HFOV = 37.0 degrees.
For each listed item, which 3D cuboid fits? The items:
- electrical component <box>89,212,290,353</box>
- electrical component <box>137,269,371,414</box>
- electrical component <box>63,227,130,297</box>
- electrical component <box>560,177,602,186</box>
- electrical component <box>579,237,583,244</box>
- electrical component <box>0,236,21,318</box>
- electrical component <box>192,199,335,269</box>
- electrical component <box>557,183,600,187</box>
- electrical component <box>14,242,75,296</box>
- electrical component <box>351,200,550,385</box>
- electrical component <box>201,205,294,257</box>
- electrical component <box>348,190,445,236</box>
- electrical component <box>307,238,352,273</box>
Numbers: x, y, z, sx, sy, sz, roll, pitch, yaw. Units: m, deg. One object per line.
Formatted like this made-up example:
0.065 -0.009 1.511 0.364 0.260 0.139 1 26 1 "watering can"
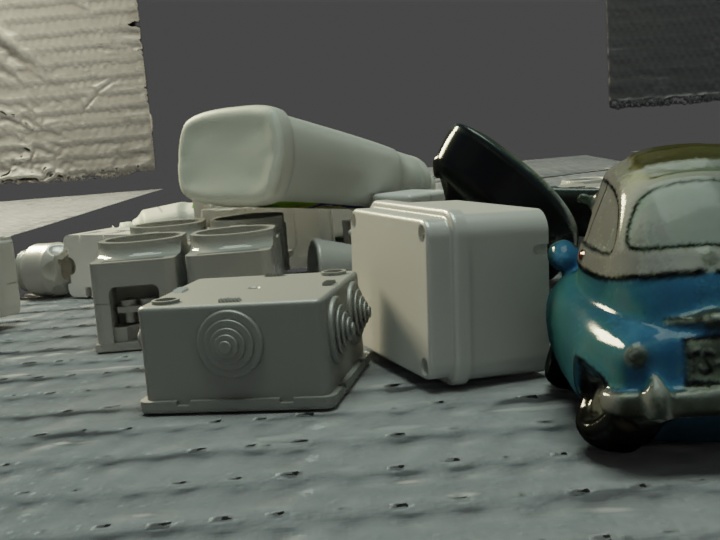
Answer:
-0.103 0.001 0.703 0.105 0.060 0.186 -5 8 -1 "electrical component"
-0.047 0.030 0.498 0.100 0.048 0.100 -3 8 11 "electrical component"
-0.179 -0.007 0.845 0.089 0.050 0.056 1 9 33 "electrical component"
0.197 -0.051 0.932 0.066 0.055 0.048 -2 8 19 "electrical component"
0.168 -0.023 0.782 0.045 0.045 0.055 -1 9 26 "electrical component"
-0.276 0.012 0.724 0.096 0.061 0.062 0 9 30 "electrical component"
-0.082 -0.041 0.941 0.113 0.078 0.057 -3 11 12 "electrical component"
0.177 -0.042 0.878 0.095 0.053 0.059 -4 8 6 "electrical component"
-0.259 0.000 0.870 0.062 0.043 0.043 -2 8 25 "electrical component"
0.039 0.007 0.518 0.057 0.078 0.113 -4 7 -18 "electrical component"
-0.099 -0.022 0.865 0.081 0.063 0.042 -2 7 20 "electrical component"
0.024 -0.022 0.779 0.077 0.065 0.047 -10 9 -33 "electrical component"
0.000 0.000 0.730 0.065 0.044 0.044 -2 7 -13 "electrical component"
